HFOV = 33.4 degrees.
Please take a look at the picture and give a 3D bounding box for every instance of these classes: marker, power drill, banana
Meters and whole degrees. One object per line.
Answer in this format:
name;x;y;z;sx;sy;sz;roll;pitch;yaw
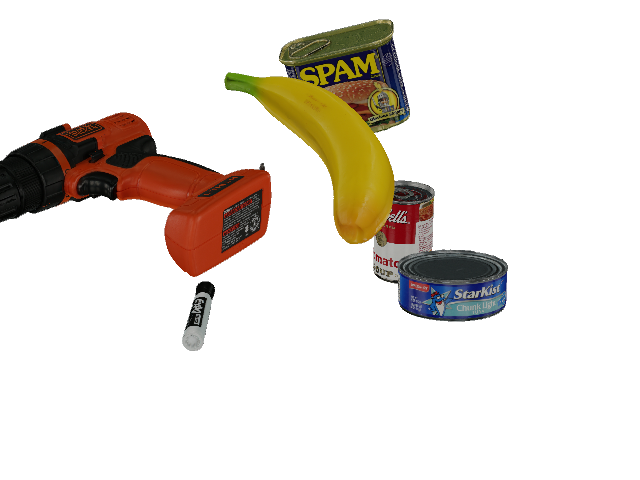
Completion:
marker;-0.113;0.068;0.998;0.020;0.020;0.121;0;21;0
power drill;-0.146;-0.036;0.793;0.188;0.057;0.184;22;34;26
banana;0.005;-0.056;0.666;0.069;0.037;0.198;-15;38;-20

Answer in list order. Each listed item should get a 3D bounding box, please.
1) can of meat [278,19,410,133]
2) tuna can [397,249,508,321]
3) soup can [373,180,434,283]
can of meat;0.024;-0.139;0.943;0.102;0.084;0.057;-11;29;11
tuna can;0.102;0.034;0.832;0.086;0.034;0.086;-1;15;0
soup can;0.095;-0.010;1.224;0.068;0.102;0.068;0;24;0
